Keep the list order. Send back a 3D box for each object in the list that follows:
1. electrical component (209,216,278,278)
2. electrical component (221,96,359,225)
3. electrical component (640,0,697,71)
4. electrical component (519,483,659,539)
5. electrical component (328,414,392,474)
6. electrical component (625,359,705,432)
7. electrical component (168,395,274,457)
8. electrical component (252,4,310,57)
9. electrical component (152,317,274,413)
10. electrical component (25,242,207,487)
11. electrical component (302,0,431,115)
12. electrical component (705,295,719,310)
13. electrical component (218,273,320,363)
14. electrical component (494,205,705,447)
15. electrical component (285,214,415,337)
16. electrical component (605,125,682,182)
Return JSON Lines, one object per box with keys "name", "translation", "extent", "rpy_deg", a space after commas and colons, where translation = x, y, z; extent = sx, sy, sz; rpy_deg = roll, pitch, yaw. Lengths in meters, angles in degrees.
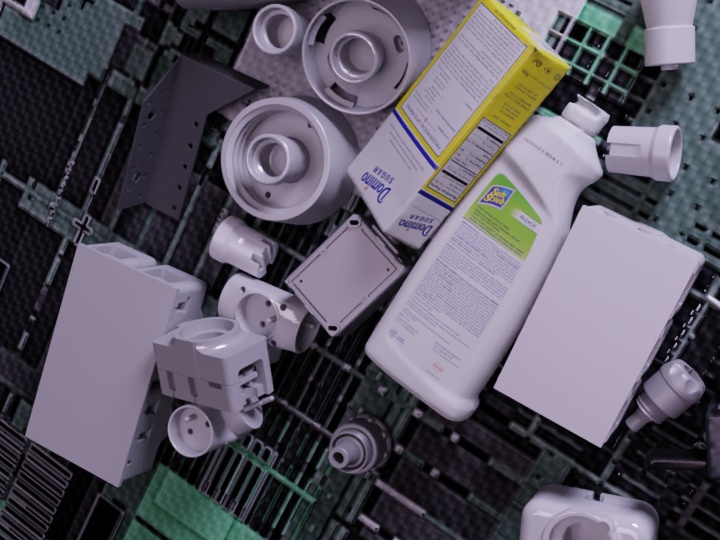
{"name": "electrical component", "translation": [-0.098, -0.019, 0.909], "extent": [0.046, 0.040, 0.040], "rpy_deg": [27, 104, 13]}
{"name": "electrical component", "translation": [-0.062, -0.089, 0.875], "extent": [0.108, 0.060, 0.108], "rpy_deg": [2, 95, 23]}
{"name": "electrical component", "translation": [0.219, -0.175, 0.761], "extent": [0.044, 0.044, 0.065], "rpy_deg": [0, 99, 23]}
{"name": "electrical component", "translation": [0.170, 0.199, 0.803], "extent": [0.095, 0.059, 0.053], "rpy_deg": [7, 97, 22]}
{"name": "electrical component", "translation": [-0.005, 0.145, 0.871], "extent": [0.048, 0.062, 0.048], "rpy_deg": [2, 95, 23]}
{"name": "electrical component", "translation": [0.220, 0.095, 0.787], "extent": [0.035, 0.035, 0.061], "rpy_deg": [48, 113, 12]}
{"name": "electrical component", "translation": [-0.109, 0.122, 0.905], "extent": [0.079, 0.077, 0.043], "rpy_deg": [-24, 85, 23]}
{"name": "electrical component", "translation": [-0.060, -0.192, 0.873], "extent": [0.040, 0.046, 0.040], "rpy_deg": [2, 96, 23]}
{"name": "electrical component", "translation": [-0.121, 0.074, 0.880], "extent": [0.089, 0.050, 0.055], "rpy_deg": [8, 113, 38]}
{"name": "electrical component", "translation": [-0.214, 0.080, 0.955], "extent": [0.105, 0.060, 0.186], "rpy_deg": [23, 103, 19]}
{"name": "electrical component", "translation": [0.004, -0.173, 0.852], "extent": [0.099, 0.064, 0.099], "rpy_deg": [7, 110, 18]}
{"name": "electrical component", "translation": [0.279, 0.033, 0.750], "extent": [0.076, 0.047, 0.083], "rpy_deg": [38, 108, 16]}
{"name": "electrical component", "translation": [-0.080, 0.052, 0.905], "extent": [0.077, 0.044, 0.079], "rpy_deg": [22, 106, 21]}
{"name": "electrical component", "translation": [0.175, 0.038, 0.786], "extent": [0.089, 0.062, 0.150], "rpy_deg": [29, 105, 18]}
{"name": "electrical component", "translation": [0.000, 0.000, 0.861], "extent": [0.096, 0.061, 0.061], "rpy_deg": [-43, 79, 11]}
{"name": "electrical component", "translation": [0.205, -0.085, 0.776], "extent": [0.046, 0.040, 0.040], "rpy_deg": [8, 98, 28]}
